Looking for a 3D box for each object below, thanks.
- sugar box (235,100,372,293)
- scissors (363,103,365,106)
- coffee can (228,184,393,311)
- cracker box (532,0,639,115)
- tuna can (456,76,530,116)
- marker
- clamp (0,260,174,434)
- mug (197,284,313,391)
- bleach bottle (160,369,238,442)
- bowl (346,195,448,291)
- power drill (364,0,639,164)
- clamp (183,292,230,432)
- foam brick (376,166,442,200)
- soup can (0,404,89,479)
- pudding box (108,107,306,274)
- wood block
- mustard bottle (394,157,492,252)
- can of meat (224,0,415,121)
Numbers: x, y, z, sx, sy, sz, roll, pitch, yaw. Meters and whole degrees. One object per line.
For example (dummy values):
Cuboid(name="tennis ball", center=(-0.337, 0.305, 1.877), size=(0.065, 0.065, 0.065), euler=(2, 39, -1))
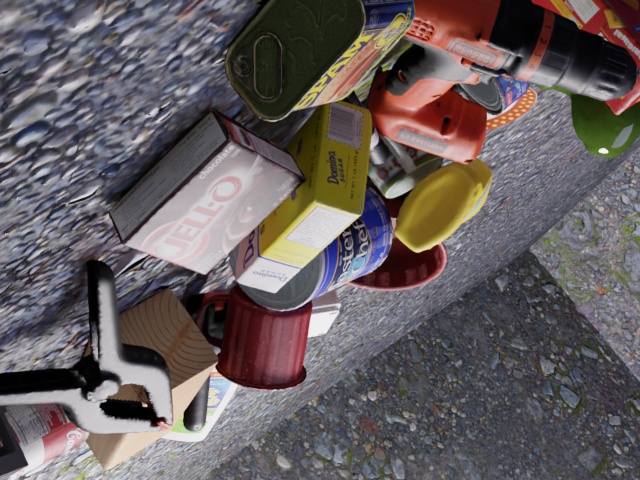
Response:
Cuboid(name="sugar box", center=(-0.017, -0.031, 0.850), size=(0.048, 0.093, 0.176), euler=(18, 151, -20))
Cuboid(name="scissors", center=(0.062, -0.134, 0.920), size=(0.096, 0.016, 0.202), euler=(-35, 168, -14))
Cuboid(name="coffee can", center=(-0.007, 0.001, 1.025), size=(0.103, 0.103, 0.140), euler=(-45, 167, 31))
Cuboid(name="cracker box", center=(0.263, -0.215, 0.844), size=(0.213, 0.164, 0.072), euler=(-31, 169, -31))
Cuboid(name="tuna can", center=(0.141, -0.151, 0.919), size=(0.033, 0.086, 0.086), euler=(-38, 169, -8))
Cuboid(name="marker", center=(0.029, -0.096, 0.838), size=(0.020, 0.020, 0.121), euler=(-38, 144, 0))
Cuboid(name="clamp", center=(-0.196, 0.117, 0.882), size=(0.164, 0.036, 0.210), euler=(-34, 140, 0))
Cuboid(name="mug", center=(-0.064, 0.086, 1.040), size=(0.093, 0.117, 0.081), euler=(-45, 147, -67))
Cuboid(name="bleach bottle", center=(-0.146, 0.156, 1.265), size=(0.102, 0.068, 0.251), euler=(13, 142, -14))
Cuboid(name="bowl", center=(0.068, -0.004, 1.230), size=(0.162, 0.162, 0.055), euler=(126, -23, -55))
Cuboid(name="power drill", center=(0.121, -0.122, 0.807), size=(0.188, 0.184, 0.057), euler=(125, -15, -67))
Cuboid(name="clamp", center=(-0.127, 0.122, 1.124), size=(0.039, 0.120, 0.172), euler=(-9, 151, -28))
Cuboid(name="foam brick", center=(0.107, -0.061, 1.264), size=(0.051, 0.053, 0.078), euler=(-27, 163, -45))
Cuboid(name="soup can", center=(-0.275, 0.179, 0.990), size=(0.102, 0.068, 0.069), euler=(-26, 164, -43))
Cuboid(name="pudding box", center=(-0.080, -0.031, 0.758), size=(0.114, 0.039, 0.089), euler=(-44, 146, 16))
Cuboid(name="wood block", center=(-0.186, 0.146, 1.080), size=(0.090, 0.090, 0.206), euler=(-29, 166, -33))
Cuboid(name="mustard bottle", center=(0.137, -0.044, 1.119), size=(0.096, 0.058, 0.191), euler=(-52, 172, 17))
Cuboid(name="can of meat", center=(0.003, -0.126, 0.666), size=(0.102, 0.057, 0.083), euler=(-44, 170, 31))
